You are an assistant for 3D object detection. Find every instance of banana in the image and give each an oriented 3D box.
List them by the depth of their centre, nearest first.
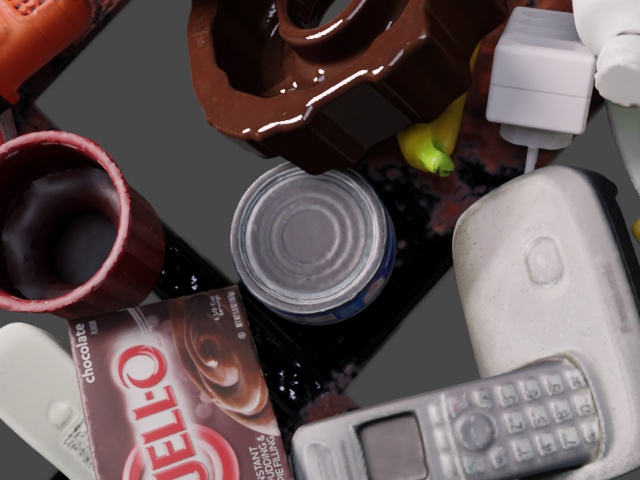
[{"bbox_3d":[0.076,-0.112,0.561,0.037,0.070,0.197,27,69,-28],"label":"banana"}]

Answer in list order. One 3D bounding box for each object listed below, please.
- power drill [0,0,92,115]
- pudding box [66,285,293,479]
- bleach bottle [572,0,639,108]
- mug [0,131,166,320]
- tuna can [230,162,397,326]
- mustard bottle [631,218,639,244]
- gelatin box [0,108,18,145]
[{"bbox_3d":[-0.245,-0.130,0.594,0.184,0.057,0.188,-39,76,-6],"label":"power drill"},{"bbox_3d":[-0.071,0.086,0.530,0.090,0.039,0.113,-11,60,-14],"label":"pudding box"},{"bbox_3d":[0.189,-0.160,0.507,0.103,0.068,0.250,19,61,15],"label":"bleach bottle"},{"bbox_3d":[-0.140,-0.007,0.564,0.117,0.081,0.093,28,83,15],"label":"mug"},{"bbox_3d":[-0.004,0.001,0.563,0.086,0.033,0.086,-2,77,10],"label":"tuna can"},{"bbox_3d":[0.215,0.057,0.478,0.058,0.096,0.192,-43,73,-1],"label":"mustard bottle"},{"bbox_3d":[-0.217,-0.066,0.619,0.073,0.030,0.089,-20,75,5],"label":"gelatin box"}]
